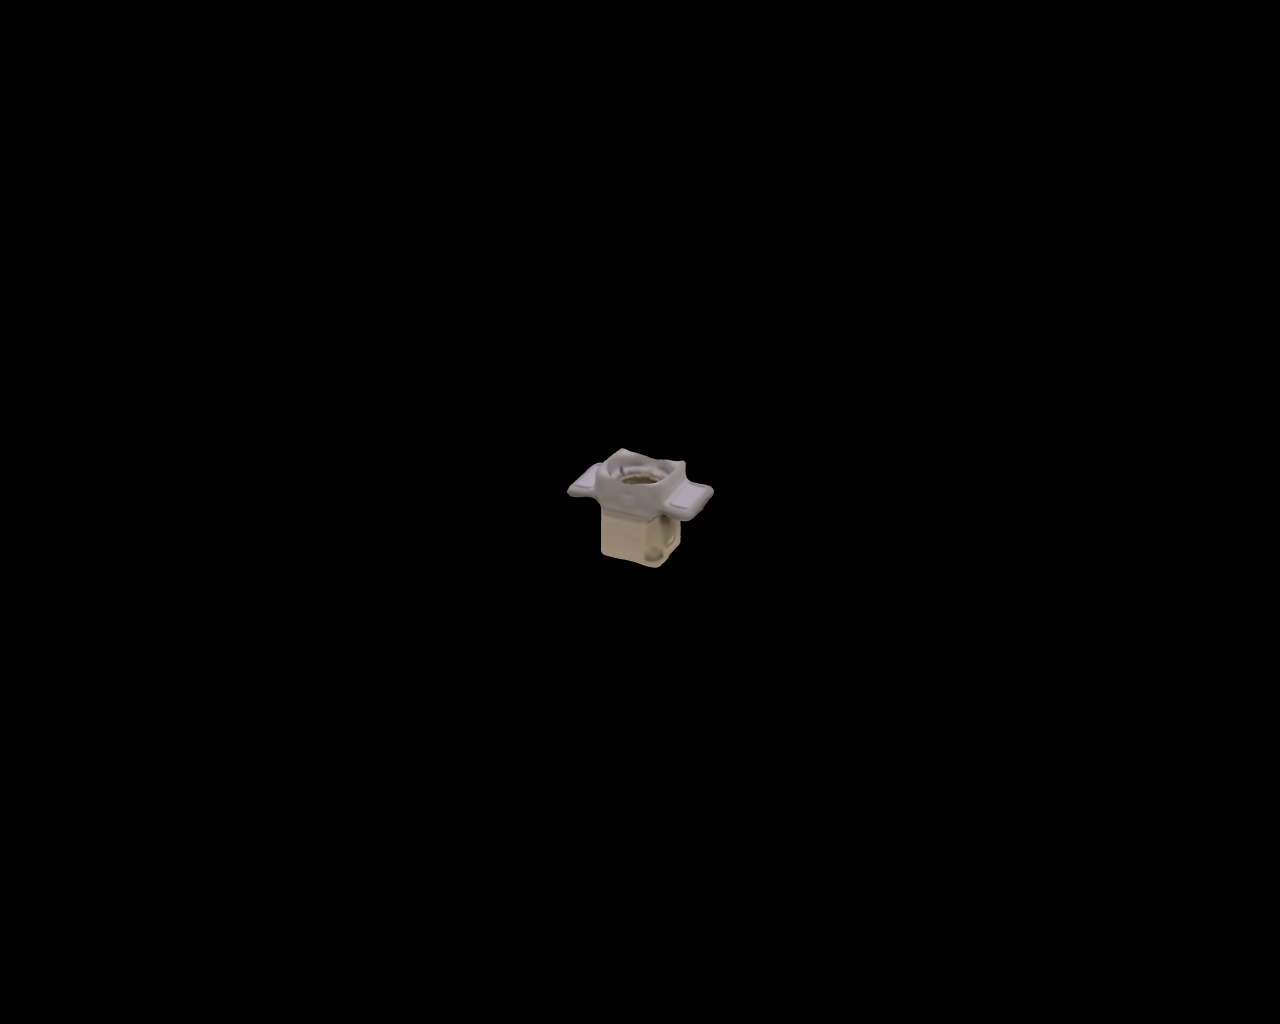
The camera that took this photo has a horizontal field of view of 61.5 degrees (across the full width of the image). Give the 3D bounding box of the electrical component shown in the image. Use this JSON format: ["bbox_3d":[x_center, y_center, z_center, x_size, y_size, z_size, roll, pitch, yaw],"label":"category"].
[{"bbox_3d":[0.001,-0.003,0.650,0.081,0.063,0.042,13,32,22],"label":"electrical component"}]
